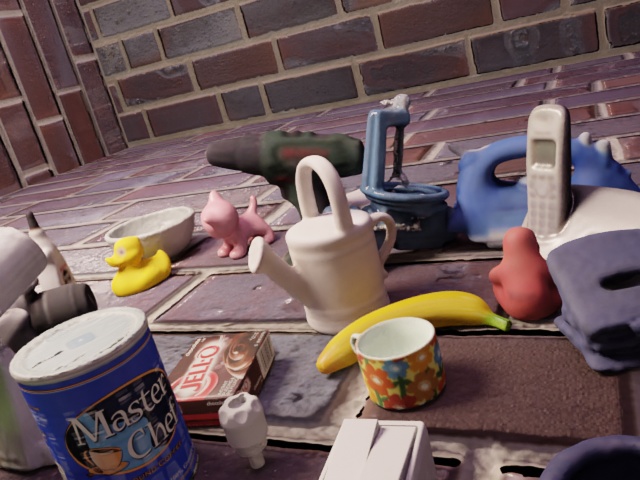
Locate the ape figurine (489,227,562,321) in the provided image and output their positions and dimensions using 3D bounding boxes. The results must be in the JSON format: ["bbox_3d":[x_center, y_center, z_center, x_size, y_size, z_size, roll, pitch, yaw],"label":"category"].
[{"bbox_3d":[0.209,0.029,0.582,0.077,0.092,0.076,1,24,37],"label":"ape figurine"}]

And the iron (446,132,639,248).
[{"bbox_3d":[0.293,-0.077,0.750,0.257,0.141,0.119,-7,20,21],"label":"iron"}]

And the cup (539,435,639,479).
[{"bbox_3d":[0.155,0.157,0.249,0.092,0.095,0.117,-20,20,-16],"label":"cup"}]

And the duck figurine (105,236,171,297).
[{"bbox_3d":[-0.303,0.034,0.945,0.105,0.086,0.077,-26,22,-31],"label":"duck figurine"}]

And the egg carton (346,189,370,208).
[{"bbox_3d":[0.093,-0.043,0.907,0.107,0.069,0.150,-22,20,-21],"label":"egg carton"}]

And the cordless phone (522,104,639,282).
[{"bbox_3d":[0.283,-0.054,0.623,0.094,0.185,0.147,-24,21,-28],"label":"cordless phone"}]

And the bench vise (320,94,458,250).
[{"bbox_3d":[0.081,-0.069,0.755,0.208,0.220,0.121,-25,21,-28],"label":"bench vise"}]

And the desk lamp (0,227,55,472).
[{"bbox_3d":[-0.304,0.108,0.534,0.117,0.214,0.204,-3,22,29],"label":"desk lamp"}]

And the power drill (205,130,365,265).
[{"bbox_3d":[-0.037,-0.063,0.841,0.229,0.209,0.075,-11,19,9],"label":"power drill"}]

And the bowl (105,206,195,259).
[{"bbox_3d":[-0.305,0.000,1.064,0.167,0.075,0.167,-13,19,5],"label":"bowl"}]

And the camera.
[{"bbox_3d":[-0.385,0.103,0.783,0.137,0.101,0.143,-17,19,-10],"label":"camera"}]

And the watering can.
[{"bbox_3d":[0.007,0.003,0.644,0.100,0.194,0.173,5,26,43],"label":"watering can"}]

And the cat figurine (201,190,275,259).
[{"bbox_3d":[-0.150,-0.033,0.979,0.128,0.118,0.067,-29,24,-38],"label":"cat figurine"}]

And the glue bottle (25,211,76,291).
[{"bbox_3d":[-0.415,0.038,0.880,0.037,0.173,0.078,-17,19,-9],"label":"glue bottle"}]

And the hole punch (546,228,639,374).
[{"bbox_3d":[0.263,0.048,0.491,0.108,0.091,0.101,-13,19,3],"label":"hole punch"}]
